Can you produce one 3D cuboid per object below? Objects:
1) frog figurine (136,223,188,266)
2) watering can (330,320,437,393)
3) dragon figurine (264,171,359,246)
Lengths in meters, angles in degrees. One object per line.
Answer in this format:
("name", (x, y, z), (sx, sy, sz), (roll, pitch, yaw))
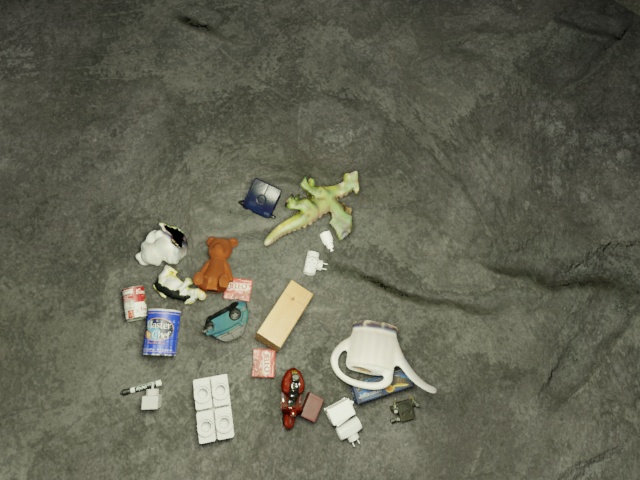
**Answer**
("frog figurine", (-0.521, 0.032, 1.705), (0.137, 0.124, 0.158), (43, 108, -6))
("watering can", (0.210, 0.378, 1.677), (0.348, 0.102, 0.229), (6, 63, 13))
("dragon figurine", (0.005, -0.090, 1.798), (0.243, 0.120, 0.416), (31, 71, 3))
